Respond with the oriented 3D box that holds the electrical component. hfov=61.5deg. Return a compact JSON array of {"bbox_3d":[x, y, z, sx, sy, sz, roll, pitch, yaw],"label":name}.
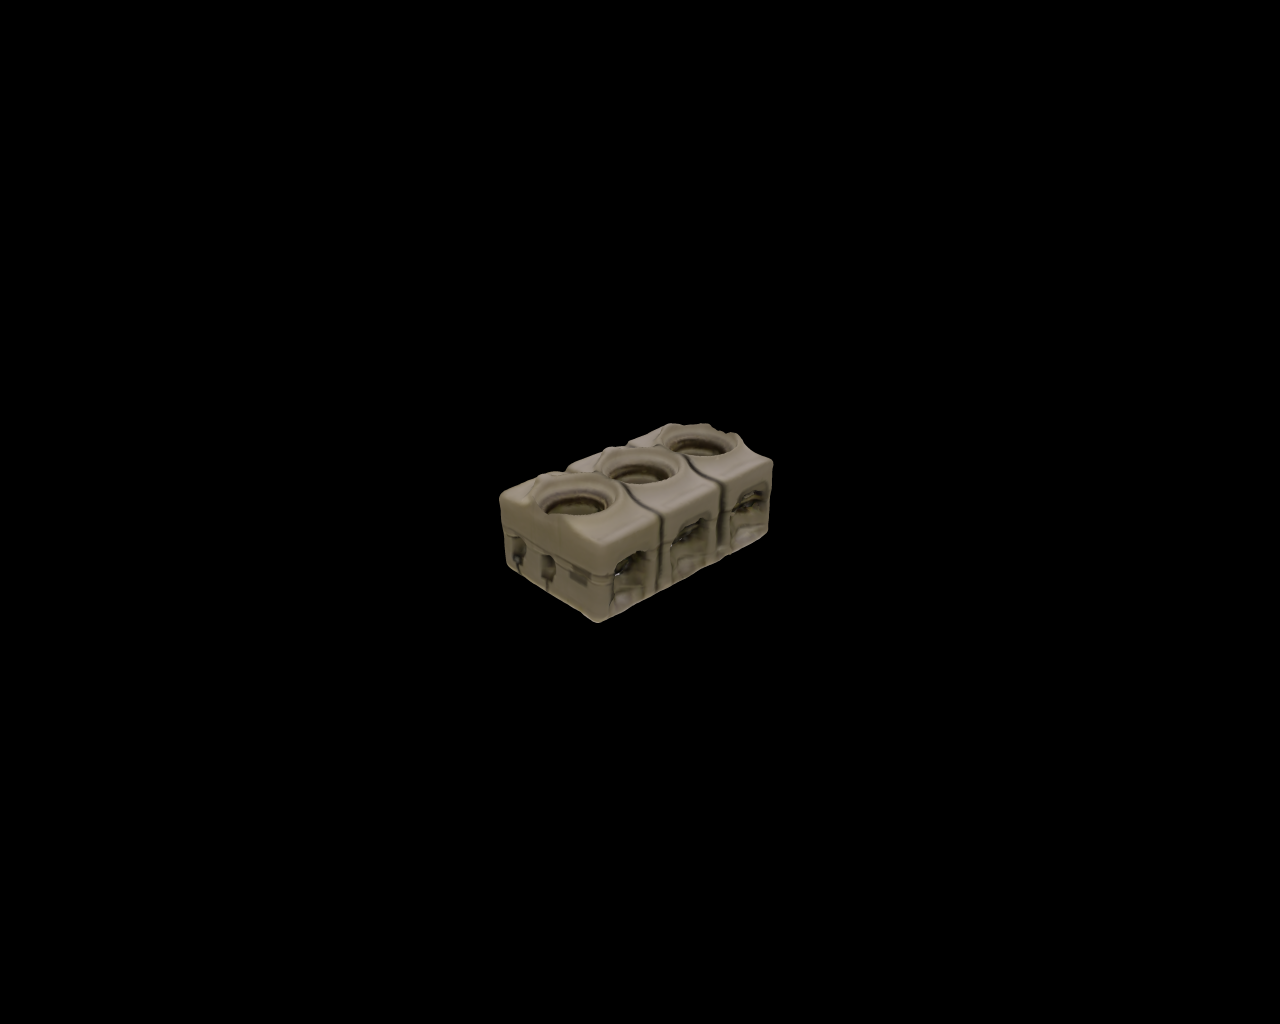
[{"bbox_3d":[0.001,-0.003,0.650,0.150,0.061,0.089,-25,37,-38],"label":"electrical component"}]
